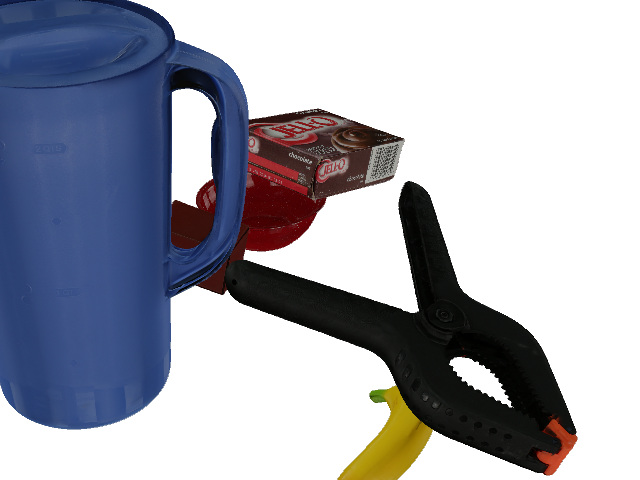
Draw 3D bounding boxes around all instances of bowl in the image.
[{"bbox_3d":[-0.074,-0.032,1.330,0.162,0.055,0.162,0,31,0],"label":"bowl"}]

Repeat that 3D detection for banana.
[{"bbox_3d":[0.058,0.162,0.871,0.070,0.037,0.197,-31,6,20],"label":"banana"}]

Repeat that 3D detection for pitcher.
[{"bbox_3d":[-0.136,-0.011,0.622,0.144,0.243,0.149,-26,42,-36],"label":"pitcher"}]

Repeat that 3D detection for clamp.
[{"bbox_3d":[0.055,0.055,0.616,0.164,0.036,0.210,-19,55,-33],"label":"clamp"}]

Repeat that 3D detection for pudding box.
[{"bbox_3d":[-0.004,-0.069,0.826,0.090,0.039,0.113,25,23,32],"label":"pudding box"}]

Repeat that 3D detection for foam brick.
[{"bbox_3d":[-0.114,0.006,0.999,0.078,0.051,0.053,20,35,8],"label":"foam brick"}]
